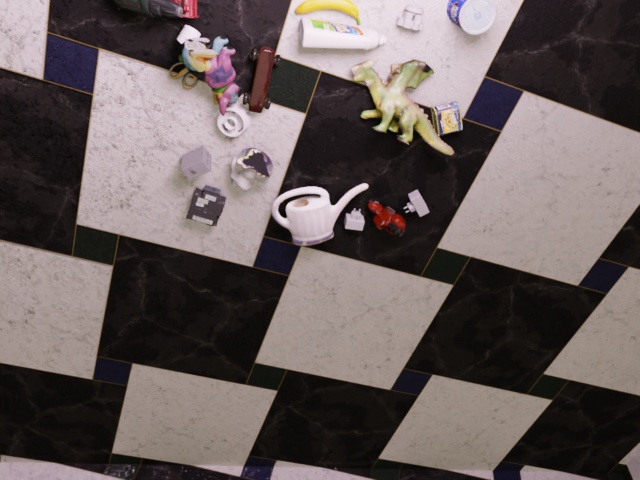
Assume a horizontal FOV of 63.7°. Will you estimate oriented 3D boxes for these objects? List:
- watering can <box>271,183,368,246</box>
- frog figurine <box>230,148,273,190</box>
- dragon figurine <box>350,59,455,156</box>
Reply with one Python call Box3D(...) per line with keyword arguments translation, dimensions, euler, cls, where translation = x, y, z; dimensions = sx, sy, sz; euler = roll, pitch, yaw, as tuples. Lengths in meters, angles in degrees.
Box3D(translation=(0.006, -0.091, 1.816), dimensions=(0.347, 0.106, 0.219), euler=(-8, 123, 2), cls="watering can")
Box3D(translation=(-0.234, -0.233, 1.733), dimensions=(0.137, 0.125, 0.157), euler=(10, 158, -20), cls="frog figurine")
Box3D(translation=(0.275, -0.439, 1.609), dimensions=(0.410, 0.124, 0.239), euler=(19, 111, -7), cls="dragon figurine")
